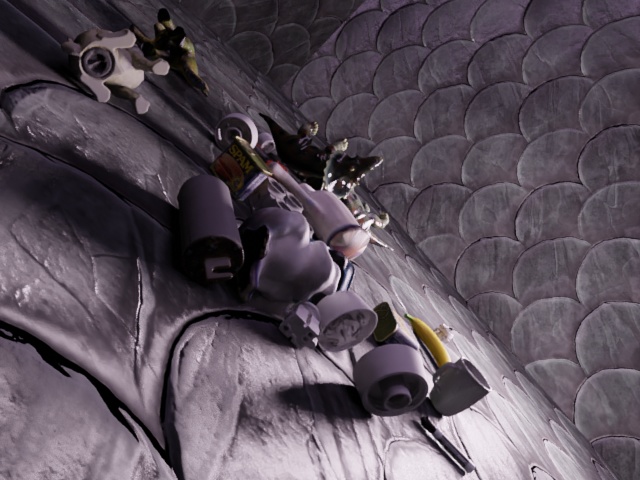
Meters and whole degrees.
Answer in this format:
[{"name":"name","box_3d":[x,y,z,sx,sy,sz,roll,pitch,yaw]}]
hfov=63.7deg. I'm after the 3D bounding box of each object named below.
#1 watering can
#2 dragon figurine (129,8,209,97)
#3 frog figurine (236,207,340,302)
[{"name":"watering can","box_3d":[0.004,-0.063,1.260,0.103,0.228,0.344,-43,-29,10]},{"name":"dragon figurine","box_3d":[-0.359,-0.470,1.378,0.122,0.416,0.240,-39,-22,5]},{"name":"frog figurine","box_3d":[-0.044,0.024,0.747,0.159,0.137,0.123,5,7,-40]}]
